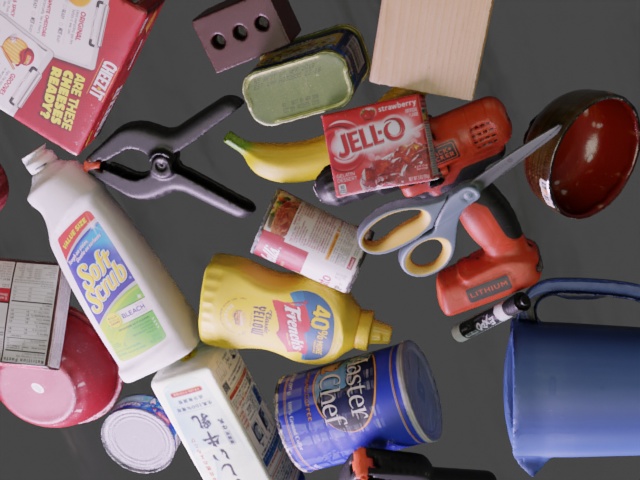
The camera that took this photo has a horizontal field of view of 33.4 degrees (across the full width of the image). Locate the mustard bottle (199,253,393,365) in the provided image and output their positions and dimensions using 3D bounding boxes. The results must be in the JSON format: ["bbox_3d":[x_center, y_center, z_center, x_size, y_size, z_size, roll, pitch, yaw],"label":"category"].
[{"bbox_3d":[-0.023,0.076,1.068,0.191,0.058,0.096,11,116,6],"label":"mustard bottle"}]

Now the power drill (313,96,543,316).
[{"bbox_3d":[0.109,-0.022,0.973,0.185,0.057,0.187,-21,119,16],"label":"power drill"}]

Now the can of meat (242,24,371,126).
[{"bbox_3d":[-0.012,-0.145,0.945,0.102,0.084,0.057,-14,111,17],"label":"can of meat"}]

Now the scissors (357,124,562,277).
[{"bbox_3d":[0.129,-0.026,0.918,0.202,0.016,0.096,-23,128,19],"label":"scissors"}]

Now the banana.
[{"bbox_3d":[0.014,-0.094,0.982,0.198,0.037,0.069,-17,134,11],"label":"banana"}]

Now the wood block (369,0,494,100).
[{"bbox_3d":[0.104,-0.231,0.876,0.091,0.090,0.206,11,116,7],"label":"wood block"}]

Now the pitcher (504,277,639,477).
[{"bbox_3d":[0.294,0.129,0.994,0.243,0.145,0.149,-1,136,8],"label":"pitcher"}]

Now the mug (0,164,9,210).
[{"bbox_3d":[-0.373,-0.054,1.068,0.093,0.081,0.117,-37,103,25],"label":"mug"}]

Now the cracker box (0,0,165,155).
[{"bbox_3d":[-0.272,-0.206,0.980,0.213,0.072,0.164,31,118,-5],"label":"cracker box"}]

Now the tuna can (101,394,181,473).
[{"bbox_3d":[-0.197,0.214,1.185,0.086,0.033,0.086,5,116,10],"label":"tuna can"}]

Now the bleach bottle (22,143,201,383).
[{"bbox_3d":[-0.224,0.019,1.083,0.103,0.068,0.251,-27,105,22],"label":"bleach bottle"}]

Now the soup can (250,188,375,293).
[{"bbox_3d":[-0.007,0.001,1.023,0.102,0.068,0.069,24,118,0],"label":"soup can"}]

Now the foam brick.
[{"bbox_3d":[-0.065,-0.191,0.952,0.078,0.051,0.053,-19,110,20],"label":"foam brick"}]

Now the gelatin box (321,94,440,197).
[{"bbox_3d":[0.051,-0.080,0.905,0.089,0.030,0.073,-9,93,20],"label":"gelatin box"}]

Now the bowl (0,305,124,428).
[{"bbox_3d":[-0.299,0.148,1.164,0.162,0.055,0.162,5,116,9],"label":"bowl"}]

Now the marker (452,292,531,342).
[{"bbox_3d":[0.162,0.073,1.013,0.020,0.020,0.121,37,151,-7],"label":"marker"}]

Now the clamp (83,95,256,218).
[{"bbox_3d":[-0.143,-0.087,1.028,0.171,0.039,0.120,6,107,5],"label":"clamp"}]

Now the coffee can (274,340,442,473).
[{"bbox_3d":[0.039,0.168,1.073,0.140,0.102,0.103,-18,110,20],"label":"coffee can"}]

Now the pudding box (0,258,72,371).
[{"bbox_3d":[-0.310,0.077,1.110,0.090,0.039,0.113,5,81,9],"label":"pudding box"}]

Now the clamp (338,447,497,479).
[{"bbox_3d":[0.087,0.242,1.079,0.165,0.036,0.210,-14,153,12],"label":"clamp"}]
